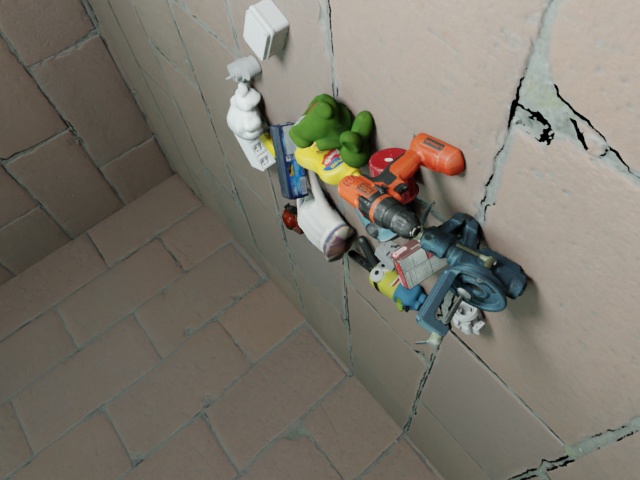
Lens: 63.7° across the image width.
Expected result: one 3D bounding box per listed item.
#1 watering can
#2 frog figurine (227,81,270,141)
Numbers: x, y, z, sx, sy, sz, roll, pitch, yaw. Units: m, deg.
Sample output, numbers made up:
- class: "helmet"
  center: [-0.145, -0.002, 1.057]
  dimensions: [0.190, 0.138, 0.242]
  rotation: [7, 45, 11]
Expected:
- class: "watering can"
  center: [0.004, -0.074, 1.471]
  dimensions: [0.227, 0.105, 0.339]
  rotation: [48, 155, 26]
- class: "frog figurine"
  center: [-0.212, -0.360, 1.448]
  dimensions: [0.157, 0.122, 0.139]
  rotation: [64, -177, -70]
